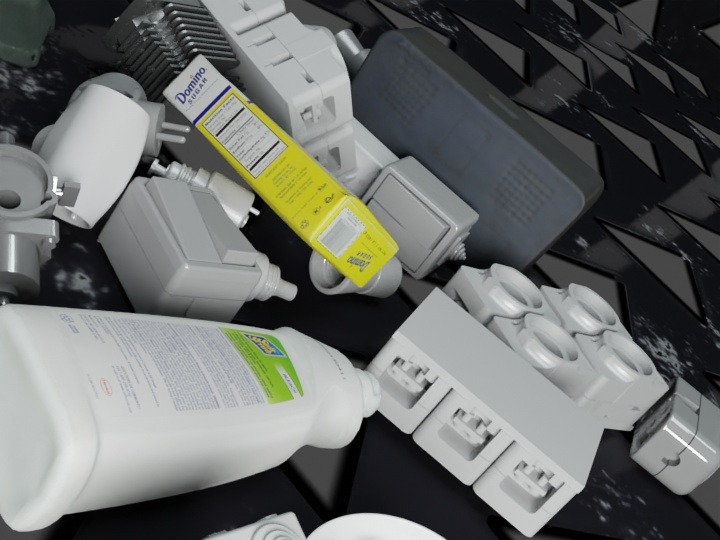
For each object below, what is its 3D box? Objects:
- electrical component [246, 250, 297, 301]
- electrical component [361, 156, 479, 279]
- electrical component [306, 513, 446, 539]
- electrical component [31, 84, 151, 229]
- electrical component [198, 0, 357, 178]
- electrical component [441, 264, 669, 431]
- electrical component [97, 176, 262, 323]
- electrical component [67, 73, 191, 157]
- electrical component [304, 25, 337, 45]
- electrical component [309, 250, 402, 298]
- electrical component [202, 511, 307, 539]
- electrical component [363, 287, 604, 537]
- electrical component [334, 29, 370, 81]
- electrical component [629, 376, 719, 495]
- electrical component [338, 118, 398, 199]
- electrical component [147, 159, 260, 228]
[{"bbox_3d":[-0.069,0.005,0.706,0.061,0.035,0.035,24,29,-30],"label":"electrical component"},{"bbox_3d":[0.048,-0.039,0.888,0.096,0.061,0.061,42,27,9],"label":"electrical component"},{"bbox_3d":[0.008,0.165,0.510,0.099,0.064,0.099,29,28,-17],"label":"electrical component"},{"bbox_3d":[-0.176,-0.071,0.662,0.079,0.077,0.043,10,-21,45],"label":"electrical component"},{"bbox_3d":[-0.072,-0.162,0.865,0.060,0.105,0.186,-28,57,-16],"label":"electrical component"},{"bbox_3d":[0.153,0.062,0.858,0.186,0.060,0.105,13,36,-40],"label":"electrical component"},{"bbox_3d":[-0.111,-0.016,0.657,0.062,0.061,0.096,7,40,-46],"label":"electrical component"},{"bbox_3d":[-0.157,-0.098,0.736,0.079,0.043,0.077,9,30,-2],"label":"electrical component"},{"bbox_3d":[-0.058,-0.212,1.045,0.047,0.055,0.055,-3,47,-47],"label":"electrical component"},{"bbox_3d":[0.000,0.000,0.792,0.065,0.044,0.044,12,36,-49],"label":"electrical component"},{"bbox_3d":[-0.068,0.140,0.421,0.100,0.100,0.048,-3,60,-53],"label":"electrical component"},{"bbox_3d":[0.078,0.094,0.713,0.150,0.061,0.089,40,27,5],"label":"electrical component"},{"bbox_3d":[-0.007,-0.217,1.125,0.055,0.045,0.045,46,28,16],"label":"electrical component"},{"bbox_3d":[0.264,0.137,0.881,0.059,0.053,0.095,39,27,4],"label":"electrical component"},{"bbox_3d":[-0.016,-0.090,0.908,0.066,0.047,0.077,44,28,13],"label":"electrical component"},{"bbox_3d":[-0.109,-0.051,0.739,0.078,0.040,0.040,31,27,-13],"label":"electrical component"}]
